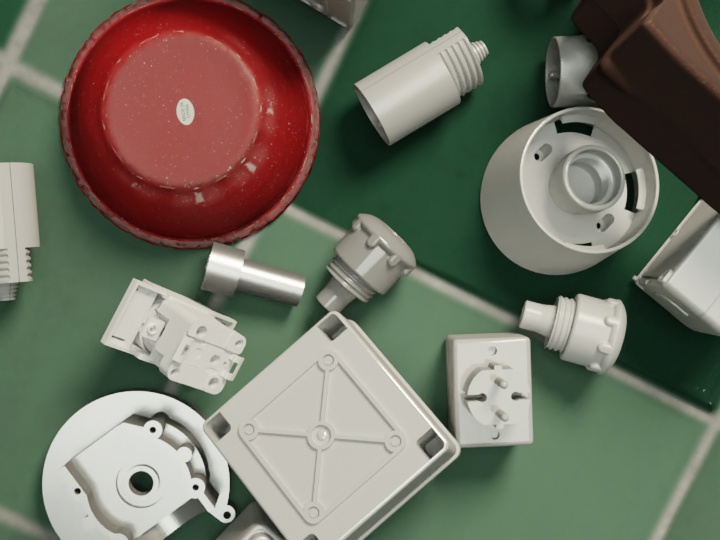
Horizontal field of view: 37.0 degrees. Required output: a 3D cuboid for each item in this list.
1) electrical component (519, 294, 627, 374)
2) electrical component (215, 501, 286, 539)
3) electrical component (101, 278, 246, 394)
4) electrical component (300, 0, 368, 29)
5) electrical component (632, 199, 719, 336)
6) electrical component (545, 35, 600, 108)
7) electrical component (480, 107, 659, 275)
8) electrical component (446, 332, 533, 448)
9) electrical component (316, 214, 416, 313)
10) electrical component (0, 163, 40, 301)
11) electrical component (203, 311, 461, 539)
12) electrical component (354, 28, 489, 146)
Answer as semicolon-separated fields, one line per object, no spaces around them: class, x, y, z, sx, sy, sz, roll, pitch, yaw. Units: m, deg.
electrical component;0.130;0.035;0.664;0.062;0.048;0.048;15;90;4
electrical component;-0.060;0.217;0.647;0.109;0.056;0.108;44;89;-11
electrical component;-0.105;0.041;0.636;0.081;0.064;0.042;26;90;-44
electrical component;-0.037;-0.195;0.618;0.109;0.108;0.056;30;92;-3
electrical component;0.227;-0.010;0.658;0.061;0.062;0.096;39;89;-3
electrical component;0.156;-0.140;0.661;0.077;0.043;0.079;-1;91;-3
electrical component;0.131;-0.049;0.664;0.099;0.064;0.099;2;82;-13
electrical component;0.080;0.074;0.645;0.047;0.077;0.065;-2;91;-3
electrical component;0.000;0.000;0.657;0.048;0.048;0.062;43;96;-3
electrical component;-0.215;-0.022;0.646;0.043;0.043;0.081;-4;91;-3
electrical component;-0.016;0.100;0.635;0.109;0.056;0.108;-41;73;0
electrical component;0.042;-0.115;0.656;0.081;0.043;0.043;-31;92;-2
